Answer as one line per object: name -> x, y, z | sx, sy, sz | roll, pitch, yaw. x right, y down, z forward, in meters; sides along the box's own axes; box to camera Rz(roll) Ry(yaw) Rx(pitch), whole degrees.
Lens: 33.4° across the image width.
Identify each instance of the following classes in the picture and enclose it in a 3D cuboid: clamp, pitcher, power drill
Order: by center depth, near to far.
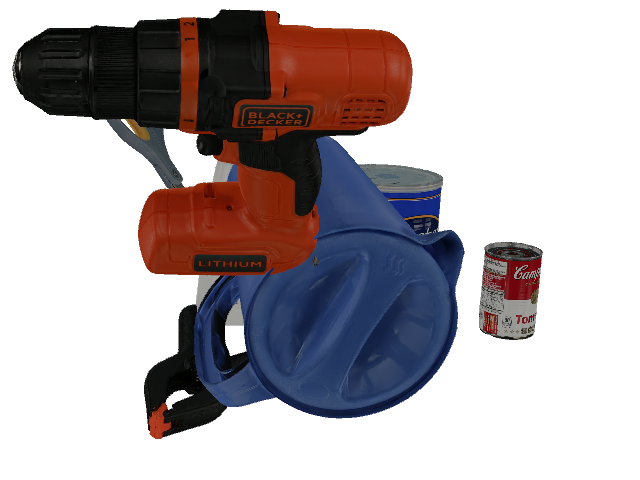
power drill -> -0.058, -0.045, 0.557 | 0.184, 0.057, 0.188 | 1, -27, -9
pitcher -> -0.011, 0.012, 0.750 | 0.149, 0.145, 0.243 | 6, 22, -14
clamp -> -0.117, 0.118, 0.990 | 0.120, 0.039, 0.171 | 20, 31, 26

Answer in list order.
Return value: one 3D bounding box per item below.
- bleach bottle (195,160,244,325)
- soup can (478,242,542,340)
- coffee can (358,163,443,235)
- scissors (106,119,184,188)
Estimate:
bleach bottle -> -0.076, -0.032, 1.192 | 0.102, 0.251, 0.068 | -1, 19, -32
soup can -> 0.225, 0.060, 1.270 | 0.068, 0.102, 0.068 | 2, 15, -1
coffee can -> 0.058, 0.006, 0.997 | 0.103, 0.140, 0.103 | 3, 14, -1
scissors -> -0.139, -0.074, 0.982 | 0.016, 0.201, 0.096 | -28, 26, 20
